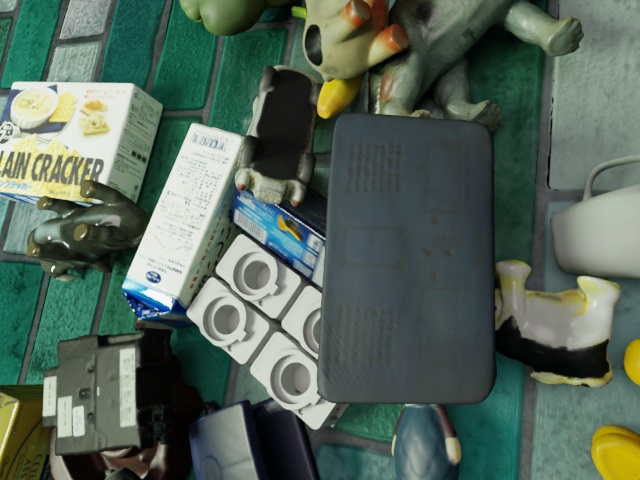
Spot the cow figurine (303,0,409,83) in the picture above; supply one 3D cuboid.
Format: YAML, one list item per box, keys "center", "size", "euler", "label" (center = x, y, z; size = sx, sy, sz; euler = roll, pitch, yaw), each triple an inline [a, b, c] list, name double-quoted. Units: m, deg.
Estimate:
- center: [0.018, -0.245, 0.540]
  size: [0.127, 0.085, 0.195]
  euler: [-25, 57, 44]
  label: "cow figurine"

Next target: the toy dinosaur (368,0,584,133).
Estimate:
- center: [0.128, -0.212, 0.539]
  size: [0.405, 0.131, 0.192]
  euler: [-41, 49, 15]
  label: "toy dinosaur"

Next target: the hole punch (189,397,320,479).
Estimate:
- center: [-0.076, 0.215, 0.516]
  size: [0.116, 0.092, 0.142]
  euler: [-26, 72, 17]
  label: "hole punch"

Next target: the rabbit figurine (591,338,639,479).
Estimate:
- center: [0.281, 0.156, 0.377]
  size: [0.163, 0.121, 0.173]
  euler: [-3, 76, 25]
  label: "rabbit figurine"

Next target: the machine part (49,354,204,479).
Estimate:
- center: [-0.214, 0.202, 0.587]
  size: [0.180, 0.056, 0.179]
  euler: [-5, 75, 20]
  label: "machine part"

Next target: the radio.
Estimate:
- center: [0.070, 0.016, 0.435]
  size: [0.131, 0.073, 0.229]
  euler: [2, 77, 7]
  label: "radio"

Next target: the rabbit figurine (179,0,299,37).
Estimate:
- center: [-0.103, -0.303, 0.647]
  size: [0.159, 0.121, 0.170]
  euler: [-15, 55, -6]
  label: "rabbit figurine"

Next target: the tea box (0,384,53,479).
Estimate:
- center: [-0.346, 0.253, 0.601]
  size: [0.068, 0.098, 0.169]
  euler: [9, 81, 23]
  label: "tea box"

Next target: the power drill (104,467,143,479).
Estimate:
- center: [-0.180, 0.360, 0.507]
  size: [0.207, 0.086, 0.232]
  euler: [-45, 82, 2]
  label: "power drill"

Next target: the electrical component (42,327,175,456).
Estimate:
- center: [-0.214, 0.151, 0.537]
  size: [0.134, 0.058, 0.115]
  euler: [-10, 72, 20]
  label: "electrical component"

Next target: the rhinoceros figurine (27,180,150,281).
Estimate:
- center: [-0.277, -0.005, 0.632]
  size: [0.190, 0.112, 0.073]
  euler: [-18, 67, 33]
  label: "rhinoceros figurine"

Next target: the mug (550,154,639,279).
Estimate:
- center: [0.253, -0.016, 0.455]
  size: [0.107, 0.080, 0.109]
  euler: [-12, 78, 26]
  label: "mug"

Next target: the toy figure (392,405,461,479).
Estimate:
- center: [0.093, 0.154, 0.483]
  size: [0.064, 0.057, 0.154]
  euler: [-3, 70, 15]
  label: "toy figure"

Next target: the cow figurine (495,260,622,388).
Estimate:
- center: [0.168, 0.068, 0.473]
  size: [0.168, 0.068, 0.098]
  euler: [8, 84, 25]
  label: "cow figurine"

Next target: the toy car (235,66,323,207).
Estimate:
- center: [-0.039, -0.113, 0.560]
  size: [0.073, 0.056, 0.202]
  euler: [15, 51, -10]
  label: "toy car"

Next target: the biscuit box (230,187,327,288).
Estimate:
- center: [-0.001, -0.002, 0.545]
  size: [0.203, 0.063, 0.059]
  euler: [35, 129, 24]
  label: "biscuit box"
